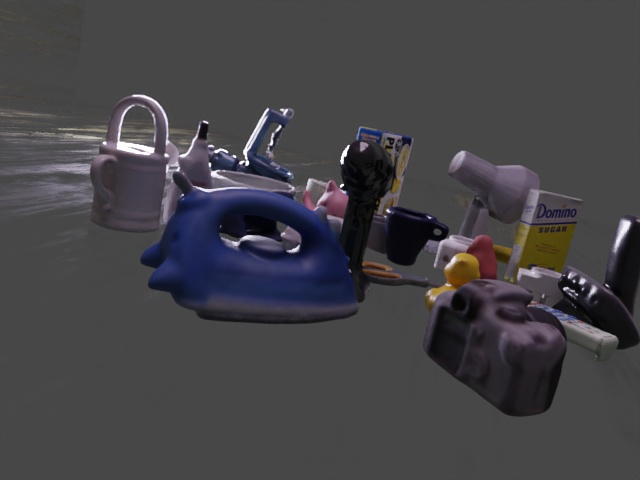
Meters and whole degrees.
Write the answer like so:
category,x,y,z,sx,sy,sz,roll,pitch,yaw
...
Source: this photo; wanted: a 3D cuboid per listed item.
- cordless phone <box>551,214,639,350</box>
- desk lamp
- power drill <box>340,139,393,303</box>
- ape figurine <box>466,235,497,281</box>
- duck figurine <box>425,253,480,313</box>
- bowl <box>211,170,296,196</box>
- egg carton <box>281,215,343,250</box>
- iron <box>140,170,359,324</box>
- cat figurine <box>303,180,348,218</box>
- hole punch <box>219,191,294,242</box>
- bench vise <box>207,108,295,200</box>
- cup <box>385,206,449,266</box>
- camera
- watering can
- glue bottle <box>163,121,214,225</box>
category,x,y,z,sx,sy,sz,roll,pitch,yaw
cordless phone,0.412,0.049,0.823,0.094,0.185,0.147,11,13,-6
desk lamp,0.324,-0.067,1.180,0.203,0.213,0.117,10,13,-12
power drill,0.050,-0.030,0.760,0.075,0.208,0.230,14,13,8
ape figurine,0.263,0.036,0.947,0.078,0.092,0.076,9,13,-14
duck figurine,0.188,0.061,0.779,0.077,0.086,0.105,17,13,19
bowl,-0.134,-0.082,1.115,0.167,0.075,0.167,12,13,-2
egg carton,0.008,0.003,0.894,0.107,0.069,0.151,16,13,17
iron,-0.057,0.009,0.636,0.259,0.141,0.118,6,14,-26
cat figurine,0.009,-0.052,1.024,0.067,0.118,0.127,0,18,-45
hole punch,-0.110,-0.046,0.945,0.100,0.091,0.109,19,14,28
bench vise,-0.140,-0.184,1.226,0.208,0.220,0.121,8,13,-21
cup,0.163,0.000,1.000,0.117,0.095,0.092,20,15,31
camera,0.202,0.099,0.591,0.137,0.101,0.142,6,14,-28
watering can,-0.277,-0.118,0.859,0.101,0.194,0.173,11,13,-6
glue bottle,-0.202,-0.105,0.923,0.078,0.173,0.037,5,15,-32
